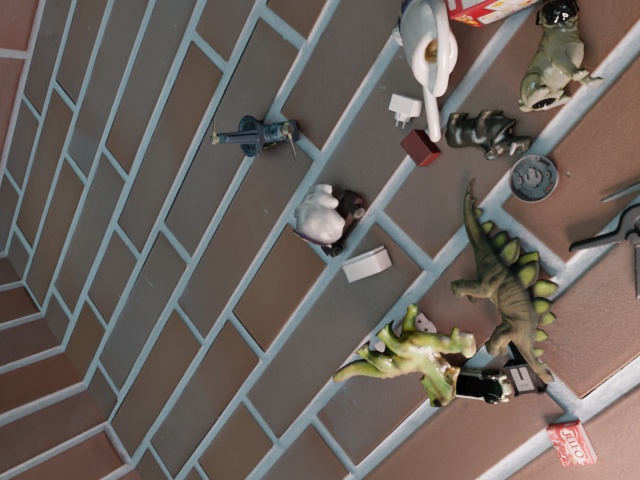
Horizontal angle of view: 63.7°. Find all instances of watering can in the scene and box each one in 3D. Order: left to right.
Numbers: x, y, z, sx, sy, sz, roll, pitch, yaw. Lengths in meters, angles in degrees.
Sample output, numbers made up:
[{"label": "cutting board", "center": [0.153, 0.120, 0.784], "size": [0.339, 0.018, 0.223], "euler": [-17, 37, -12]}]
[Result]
[{"label": "watering can", "center": [0.243, -0.402, 1.159], "size": [0.104, 0.229, 0.340], "euler": [-9, -34, 2]}]

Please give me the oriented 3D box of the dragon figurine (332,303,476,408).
[{"label": "dragon figurine", "center": [0.219, 0.315, 1.261], "size": [0.124, 0.244, 0.402], "euler": [-28, -20, -54]}]

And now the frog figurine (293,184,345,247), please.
[{"label": "frog figurine", "center": [0.004, -0.069, 1.368], "size": [0.138, 0.159, 0.123], "euler": [22, 7, 15]}]
